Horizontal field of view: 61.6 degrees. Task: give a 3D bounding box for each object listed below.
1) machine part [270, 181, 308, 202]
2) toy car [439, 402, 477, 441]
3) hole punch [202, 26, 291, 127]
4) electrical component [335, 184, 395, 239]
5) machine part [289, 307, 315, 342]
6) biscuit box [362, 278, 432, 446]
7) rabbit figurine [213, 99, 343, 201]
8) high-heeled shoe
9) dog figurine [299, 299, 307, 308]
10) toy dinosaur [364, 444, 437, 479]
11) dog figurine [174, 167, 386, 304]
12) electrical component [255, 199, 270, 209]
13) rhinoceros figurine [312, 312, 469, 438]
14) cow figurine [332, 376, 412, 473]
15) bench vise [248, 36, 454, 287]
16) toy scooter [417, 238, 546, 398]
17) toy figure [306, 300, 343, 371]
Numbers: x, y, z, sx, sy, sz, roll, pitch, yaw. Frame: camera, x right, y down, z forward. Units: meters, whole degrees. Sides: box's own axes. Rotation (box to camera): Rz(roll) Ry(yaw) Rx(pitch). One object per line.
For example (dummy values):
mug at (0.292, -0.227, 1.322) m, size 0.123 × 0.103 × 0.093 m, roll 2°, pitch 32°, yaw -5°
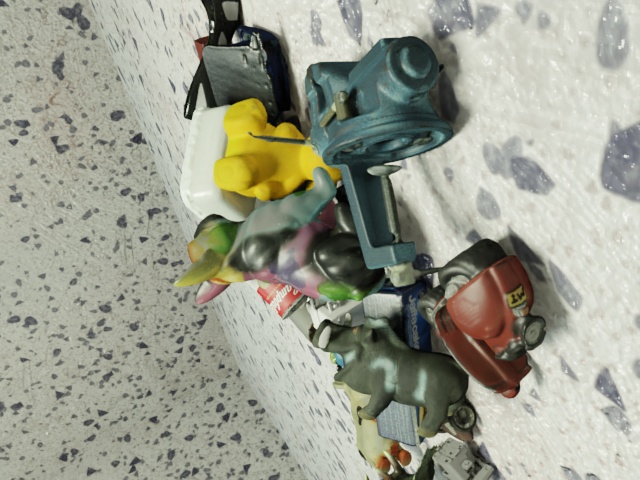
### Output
machine part at (-0.050, -0.078, 0.814) m, size 0.139 × 0.084 × 0.039 m, roll 25°, pitch 146°, yaw 27°
toy car at (0.142, 0.188, 0.744) m, size 0.202 × 0.053 × 0.089 m, roll 61°, pitch 158°, yaw 12°
hole punch at (-0.091, -0.243, 0.779) m, size 0.116 × 0.092 × 0.142 m, roll 16°, pitch 133°, yaw 28°
electrical component at (0.068, -0.022, 0.667) m, size 0.119 × 0.048 × 0.074 m, roll 39°, pitch 150°, yaw 50°
machine part at (-0.029, 0.143, 1.105) m, size 0.243 × 0.079 × 0.079 m, roll 37°, pitch 148°, yaw 52°
biscuit box at (0.103, 0.151, 0.681) m, size 0.063 × 0.059 × 0.202 m, roll 1°, pitch 103°, yaw 40°
rabbit figurine at (-0.030, -0.097, 0.700) m, size 0.162 × 0.173 × 0.122 m, roll 48°, pitch -136°, yaw -53°
high-heeled shoe at (-0.185, -0.309, 0.819) m, size 0.086 × 0.145 × 0.248 m, roll 15°, pitch 130°, yaw 65°
dog figurine at (-0.006, -0.002, 0.845) m, size 0.191 × 0.121 × 0.172 m, roll -113°, pitch 42°, yaw -57°
toy dinosaur at (0.220, 0.427, 0.764) m, size 0.405 × 0.131 × 0.192 m, roll 8°, pitch 122°, yaw 61°
dog figurine at (-0.055, 0.027, 0.636) m, size 0.192 × 0.219 × 0.108 m, roll 58°, pitch 176°, yaw 22°
electrical component at (-0.086, -0.069, 0.901) m, size 0.058 × 0.134 × 0.114 m, roll -43°, pitch -54°, yaw -63°
rhinoceros figurine at (0.075, 0.144, 0.614) m, size 0.191 × 0.073 × 0.112 m, roll 14°, pitch 111°, yaw 33°
cow figurine at (0.091, 0.306, 0.975) m, size 0.127 × 0.085 × 0.194 m, roll -4°, pitch 98°, yaw 58°
bench vise at (0.046, -0.072, 0.523) m, size 0.224 × 0.129 × 0.240 m, roll -20°, pitch 79°, yaw 56°
toy scooter at (0.162, 0.085, 0.516) m, size 0.135 × 0.075 × 0.183 m, roll 57°, pitch 163°, yaw 19°
toy figure at (0.037, 0.159, 0.940) m, size 0.180 × 0.082 × 0.089 m, roll 58°, pitch 158°, yaw 14°
